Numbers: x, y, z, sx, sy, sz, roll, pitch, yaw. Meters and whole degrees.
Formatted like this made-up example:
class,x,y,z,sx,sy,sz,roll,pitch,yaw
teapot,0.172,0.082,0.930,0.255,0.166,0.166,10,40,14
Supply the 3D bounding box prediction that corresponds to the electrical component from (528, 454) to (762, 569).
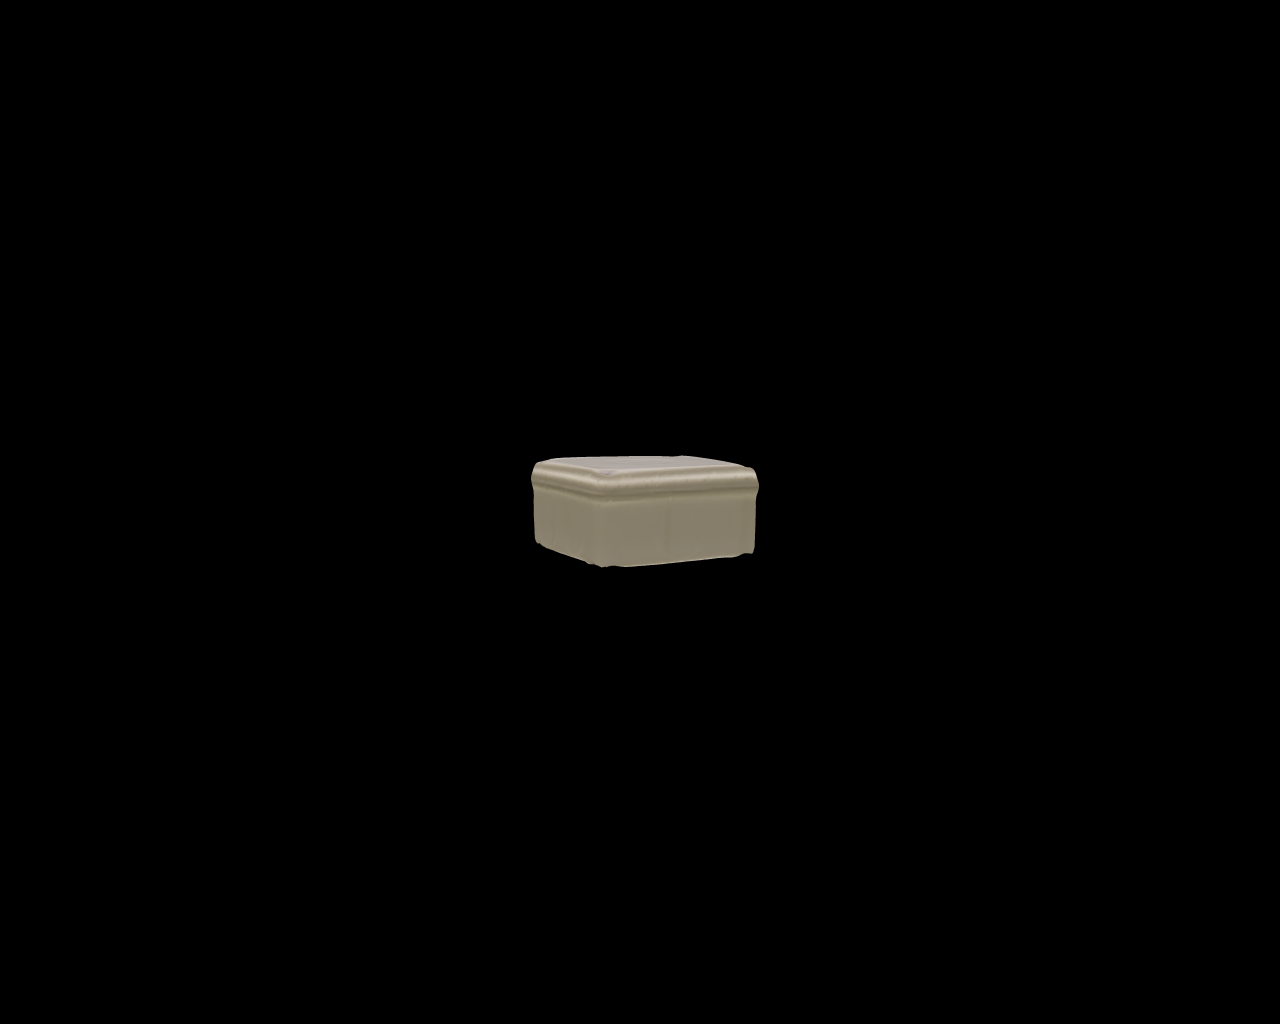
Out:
class,x,y,z,sx,sy,sz,roll,pitch,yaw
electrical component,0.001,-0.003,0.650,0.109,0.056,0.109,-3,8,-26
